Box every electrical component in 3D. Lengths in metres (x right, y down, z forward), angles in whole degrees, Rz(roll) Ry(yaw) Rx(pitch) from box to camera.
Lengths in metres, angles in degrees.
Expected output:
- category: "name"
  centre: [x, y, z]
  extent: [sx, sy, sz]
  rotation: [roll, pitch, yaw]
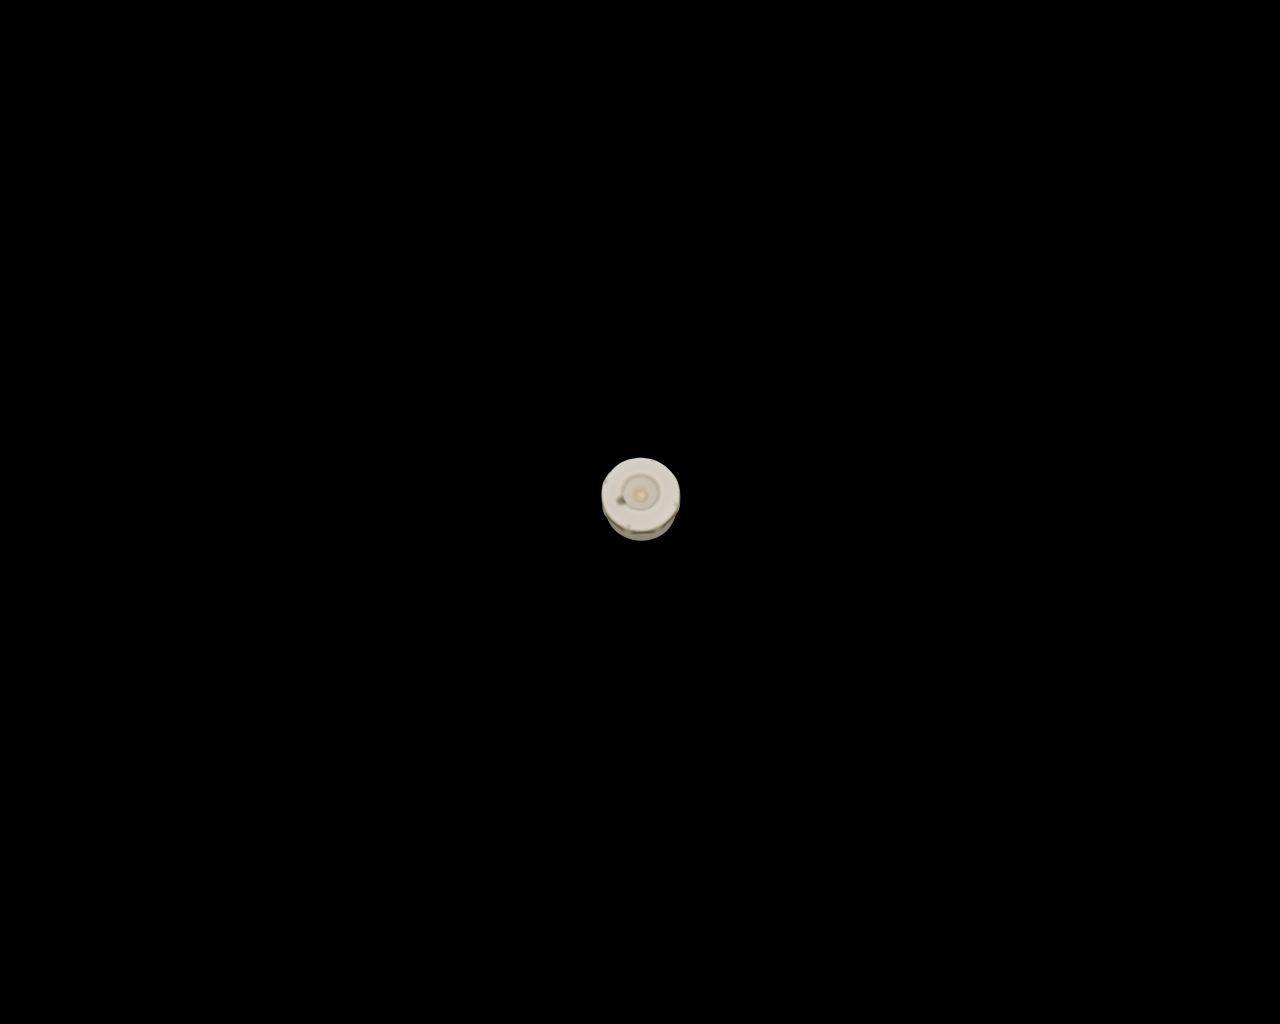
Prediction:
- category: "electrical component"
  centre: [0.001, -0.003, 0.650]
  extent: [0.048, 0.048, 0.062]
  rotation: [0, -18, 0]
